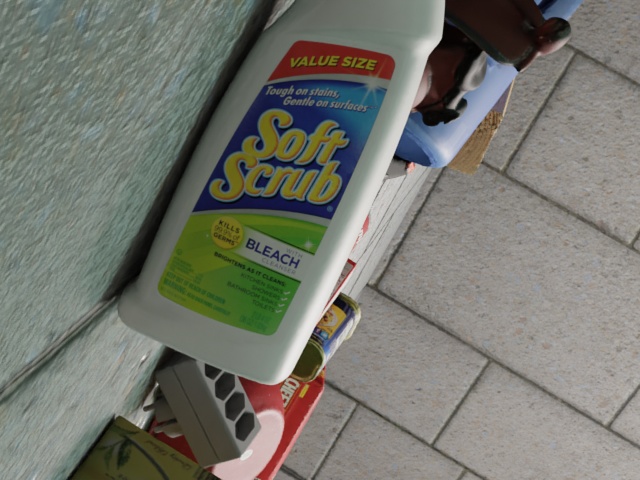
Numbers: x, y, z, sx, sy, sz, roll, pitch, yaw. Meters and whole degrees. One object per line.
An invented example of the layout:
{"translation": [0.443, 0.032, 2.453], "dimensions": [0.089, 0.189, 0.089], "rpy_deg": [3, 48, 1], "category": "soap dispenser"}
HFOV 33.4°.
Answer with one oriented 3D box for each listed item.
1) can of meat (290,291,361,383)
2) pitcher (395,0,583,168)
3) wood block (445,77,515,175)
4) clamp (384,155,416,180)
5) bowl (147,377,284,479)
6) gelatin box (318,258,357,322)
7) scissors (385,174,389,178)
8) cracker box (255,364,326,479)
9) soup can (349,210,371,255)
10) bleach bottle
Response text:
{"translation": [-0.024, 0.078, 1.021], "dimensions": [0.083, 0.102, 0.058], "rpy_deg": [-48, 167, -52], "category": "can of meat"}
{"translation": [0.120, -0.176, 0.792], "dimensions": [0.243, 0.145, 0.149], "rpy_deg": [-56, 169, -5], "category": "pitcher"}
{"translation": [0.151, -0.176, 1.100], "dimensions": [0.090, 0.091, 0.206], "rpy_deg": [110, 2, -48], "category": "wood block"}
{"translation": [0.055, -0.103, 0.948], "dimensions": [0.164, 0.036, 0.210], "rpy_deg": [-54, 159, -19], "category": "clamp"}
{"translation": [-0.082, 0.174, 0.950], "dimensions": [0.161, 0.055, 0.162], "rpy_deg": [-36, 144, -32], "category": "bowl"}
{"translation": [-0.015, 0.034, 1.004], "dimensions": [0.089, 0.073, 0.030], "rpy_deg": [-52, 172, -52], "category": "gelatin box"}
{"translation": [0.002, -0.037, 0.877], "dimensions": [0.096, 0.016, 0.201], "rpy_deg": [-48, 163, 5], "category": "scissors"}
{"translation": [-0.055, 0.183, 1.266], "dimensions": [0.164, 0.072, 0.213], "rpy_deg": [-60, -175, 15], "category": "cracker box"}
{"translation": [-0.006, 0.001, 0.948], "dimensions": [0.102, 0.068, 0.069], "rpy_deg": [-53, 171, -42], "category": "soup can"}
{"translation": [-0.012, -0.058, 0.535], "dimensions": [0.068, 0.102, 0.251], "rpy_deg": [-61, 173, -75], "category": "bleach bottle"}
